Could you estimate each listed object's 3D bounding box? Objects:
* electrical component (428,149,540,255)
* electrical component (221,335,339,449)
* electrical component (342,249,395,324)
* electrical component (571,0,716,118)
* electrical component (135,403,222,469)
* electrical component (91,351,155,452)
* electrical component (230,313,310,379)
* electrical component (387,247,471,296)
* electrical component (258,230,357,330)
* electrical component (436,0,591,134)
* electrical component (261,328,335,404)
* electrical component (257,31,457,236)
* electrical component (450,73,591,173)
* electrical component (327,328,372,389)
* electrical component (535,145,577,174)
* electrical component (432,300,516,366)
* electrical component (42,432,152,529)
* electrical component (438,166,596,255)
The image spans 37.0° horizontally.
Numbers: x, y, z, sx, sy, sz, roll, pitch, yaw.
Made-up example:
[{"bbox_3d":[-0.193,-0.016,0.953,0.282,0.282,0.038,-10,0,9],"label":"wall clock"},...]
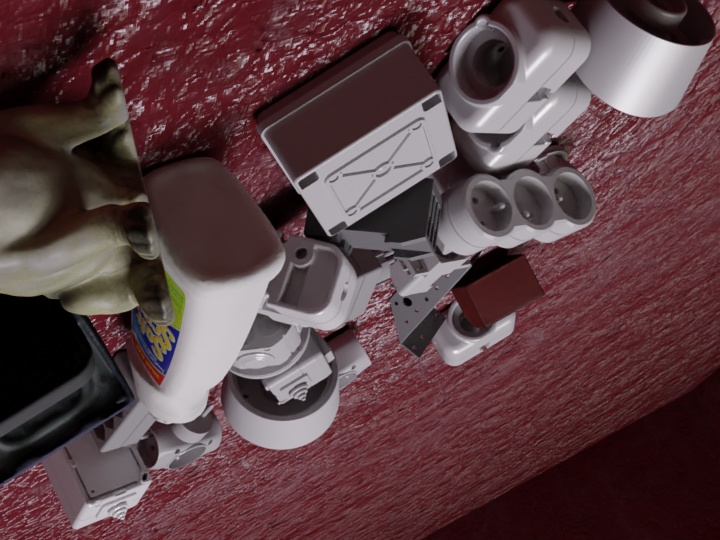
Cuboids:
[{"bbox_3d":[0.098,-0.065,0.901,0.100,0.048,0.099,-26,159,-14],"label":"electrical component"},{"bbox_3d":[-0.070,0.097,0.956,0.108,0.108,0.060,-24,153,-21],"label":"electrical component"},{"bbox_3d":[0.000,0.000,0.911,0.076,0.047,0.083,-24,158,-23],"label":"electrical component"},{"bbox_3d":[0.193,-0.162,0.744,0.099,0.099,0.064,-17,149,-36],"label":"electrical component"},{"bbox_3d":[-0.166,0.150,1.022,0.077,0.044,0.079,-8,149,-48],"label":"electrical component"},{"bbox_3d":[-0.177,0.103,0.890,0.076,0.047,0.083,-10,150,-47],"label":"electrical component"},{"bbox_3d":[-0.082,0.040,0.840,0.080,0.080,0.051,-30,155,-7],"label":"electrical component"},{"bbox_3d":[0.058,-0.009,0.984,0.081,0.042,0.064,-9,151,-47],"label":"electrical component"},{"bbox_3d":[-0.054,0.006,0.776,0.059,0.095,0.053,54,52,-70],"label":"electrical component"},{"bbox_3d":[0.100,-0.138,0.726,0.059,0.053,0.095,-7,148,-49],"label":"electrical component"},{"bbox_3d":[-0.062,0.063,0.895,0.061,0.096,0.061,-31,160,-5],"label":"electrical component"},{"bbox_3d":[0.001,-0.085,0.700,0.109,0.056,0.108,-32,160,0],"label":"electrical component"},{"bbox_3d":[0.115,-0.117,0.799,0.059,0.053,0.095,-6,148,-51],"label":"electrical component"},{"bbox_3d":[-0.030,0.103,1.113,0.077,0.044,0.079,-31,160,-5],"label":"electrical component"},{"bbox_3d":[0.163,-0.072,0.980,0.080,0.051,0.080,-28,160,-11],"label":"electrical component"},{"bbox_3d":[0.130,0.062,1.239,0.095,0.053,0.059,-30,160,-5],"label":"electrical component"},{"bbox_3d":[-0.224,0.172,0.910,0.062,0.096,0.061,-16,155,-38],"label":"electrical component"},{"bbox_3d":[0.111,-0.042,0.835,0.138,0.052,0.074,-9,168,-36],"label":"electrical component"}]
